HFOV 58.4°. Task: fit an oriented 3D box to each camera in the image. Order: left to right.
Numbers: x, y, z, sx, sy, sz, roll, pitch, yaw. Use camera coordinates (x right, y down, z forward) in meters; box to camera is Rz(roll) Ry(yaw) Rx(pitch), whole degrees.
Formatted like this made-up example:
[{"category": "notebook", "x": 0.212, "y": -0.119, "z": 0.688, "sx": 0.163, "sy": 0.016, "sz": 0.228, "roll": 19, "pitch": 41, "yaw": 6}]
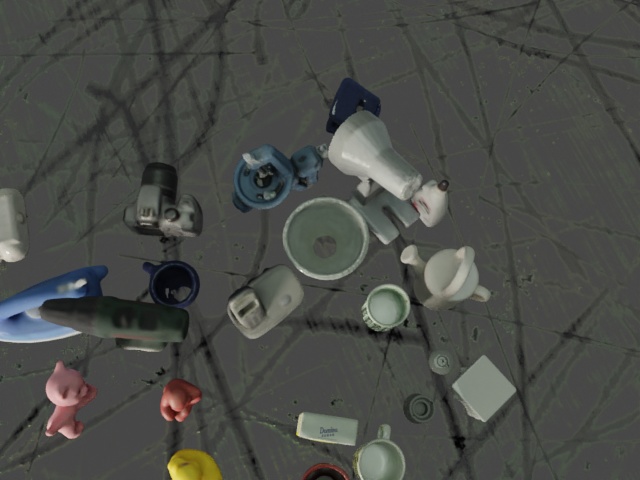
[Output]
[{"category": "camera", "x": -0.303, "y": -0.082, "z": 1.120, "sx": 0.143, "sy": 0.101, "sz": 0.137, "roll": 3, "pitch": 74, "yaw": -2}]

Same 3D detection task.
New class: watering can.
[{"category": "watering can", "x": 0.233, "y": 0.067, "z": 1.062, "sx": 0.173, "sy": 0.194, "sz": 0.101, "roll": 5, "pitch": 74, "yaw": -2}]

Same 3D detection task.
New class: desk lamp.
[{"category": "desk lamp", "x": 0.113, "y": -0.121, "z": 1.097, "sx": 0.118, "sy": 0.213, "sz": 0.203, "roll": -40, "pitch": 80, "yaw": -13}]

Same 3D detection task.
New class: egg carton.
[{"category": "egg carton", "x": -0.617, "y": -0.025, "z": 1.102, "sx": 0.107, "sy": 0.069, "sz": 0.150, "roll": -14, "pitch": 76, "yaw": -7}]

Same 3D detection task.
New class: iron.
[{"category": "iron", "x": -0.512, "y": 0.120, "z": 1.030, "sx": 0.258, "sy": 0.141, "sz": 0.118, "roll": -18, "pitch": 76, "yaw": -8}]

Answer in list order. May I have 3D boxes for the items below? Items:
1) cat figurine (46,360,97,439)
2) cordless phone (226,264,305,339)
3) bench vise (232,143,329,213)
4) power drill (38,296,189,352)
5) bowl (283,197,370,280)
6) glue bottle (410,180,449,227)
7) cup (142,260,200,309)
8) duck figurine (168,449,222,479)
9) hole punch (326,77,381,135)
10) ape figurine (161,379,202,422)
[{"category": "cat figurine", "x": -0.447, "y": 0.281, "z": 1.002, "sx": 0.067, "sy": 0.118, "sz": 0.128, "roll": 14, "pitch": 74, "yaw": 1}, {"category": "cordless phone", "x": -0.101, "y": 0.101, "z": 1.037, "sx": 0.148, "sy": 0.185, "sz": 0.094, "roll": -41, "pitch": 80, "yaw": -13}, {"category": "bench vise", "x": -0.082, "y": -0.149, "z": 1.090, "sx": 0.121, "sy": 0.220, "sz": 0.207, "roll": 43, "pitch": 77, "yaw": 9}, {"category": "power drill", "x": -0.338, "y": 0.146, "z": 0.998, "sx": 0.229, "sy": 0.208, "sz": 0.075, "roll": 4, "pitch": 74, "yaw": -2}, {"category": "bowl", "x": 0.010, "y": 0.004, "z": 1.128, "sx": 0.167, "sy": 0.075, "sz": 0.167, "roll": 1, "pitch": 74, "yaw": -3}, {"category": "glue bottle", "x": 0.222, "y": -0.082, "z": 1.114, "sx": 0.037, "sy": 0.173, "sz": 0.078, "roll": -36, "pitch": 79, "yaw": -12}, {"category": "cup", "x": -0.277, "y": 0.086, "z": 1.078, "sx": 0.117, "sy": 0.095, "sz": 0.092, "roll": 32, "pitch": 75, "yaw": 6}, {"category": "duck figurine", "x": -0.220, "y": 0.411, "z": 0.995, "sx": 0.104, "sy": 0.086, "sz": 0.077, "roll": 35, "pitch": 75, "yaw": 7}, {"category": "hole punch", "x": 0.074, "y": -0.271, "z": 1.200, "sx": 0.101, "sy": 0.091, "sz": 0.109, "roll": 20, "pitch": 74, "yaw": 3}, {"category": "ape figurine", "x": -0.252, "y": 0.285, "z": 1.025, "sx": 0.078, "sy": 0.092, "sz": 0.076, "roll": -17, "pitch": 76, "yaw": -8}]
